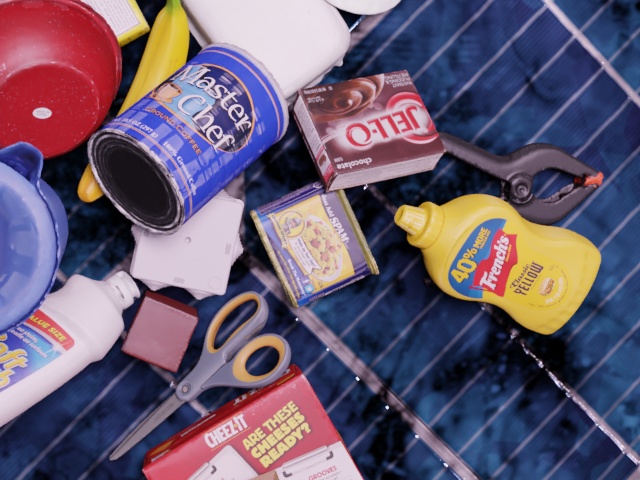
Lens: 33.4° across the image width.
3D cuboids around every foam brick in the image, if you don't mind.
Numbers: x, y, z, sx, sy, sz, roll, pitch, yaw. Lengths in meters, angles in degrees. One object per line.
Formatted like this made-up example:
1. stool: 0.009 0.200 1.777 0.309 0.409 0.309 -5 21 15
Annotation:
1. foam brick: -0.139 0.078 0.935 0.051 0.078 0.053 24 90 -8

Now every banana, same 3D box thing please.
1. banana: -0.157 -0.124 0.928 0.037 0.069 0.198 26 97 24

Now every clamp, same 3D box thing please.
1. clamp: 0.176 -0.038 0.995 0.171 0.039 0.120 2 106 -7

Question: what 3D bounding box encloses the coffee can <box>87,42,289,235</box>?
1. coffee can: -0.108 -0.086 0.889 0.103 0.103 0.140 50 56 -8

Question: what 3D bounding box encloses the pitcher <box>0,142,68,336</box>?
1. pitcher: -0.266 0.006 0.828 0.149 0.243 0.145 -12 95 -8

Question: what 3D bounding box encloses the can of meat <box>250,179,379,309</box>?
1. can of meat: -0.006 0.001 0.960 0.084 0.057 0.102 -25 96 -4

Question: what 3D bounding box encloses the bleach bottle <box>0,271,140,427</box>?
1. bleach bottle: -0.269 0.097 0.904 0.250 0.068 0.102 -34 74 -24

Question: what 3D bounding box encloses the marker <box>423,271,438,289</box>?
1. marker: 0.154 0.019 1.003 0.121 0.020 0.020 -20 96 -7

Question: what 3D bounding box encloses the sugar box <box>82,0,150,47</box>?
1. sugar box: -0.245 -0.180 0.921 0.176 0.048 0.093 -29 97 -2

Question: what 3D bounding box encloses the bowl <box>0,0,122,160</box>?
1. bowl: -0.233 -0.120 0.875 0.162 0.055 0.162 -17 136 -18

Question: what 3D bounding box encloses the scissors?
1. scissors: -0.101 0.139 0.953 0.096 0.016 0.202 33 86 30

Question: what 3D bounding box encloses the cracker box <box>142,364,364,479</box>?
1. cracker box: -0.036 0.246 0.963 0.164 0.072 0.213 -30 96 -6

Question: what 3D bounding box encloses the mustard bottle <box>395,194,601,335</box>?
1. mustard bottle: 0.151 0.012 0.955 0.191 0.058 0.096 23 110 -20

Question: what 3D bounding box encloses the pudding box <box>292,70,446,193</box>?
1. pudding box: 0.042 -0.097 0.941 0.113 0.039 0.090 -15 66 -20

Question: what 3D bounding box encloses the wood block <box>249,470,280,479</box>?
1. wood block: -0.117 0.278 0.875 0.206 0.091 0.090 -22 97 5
